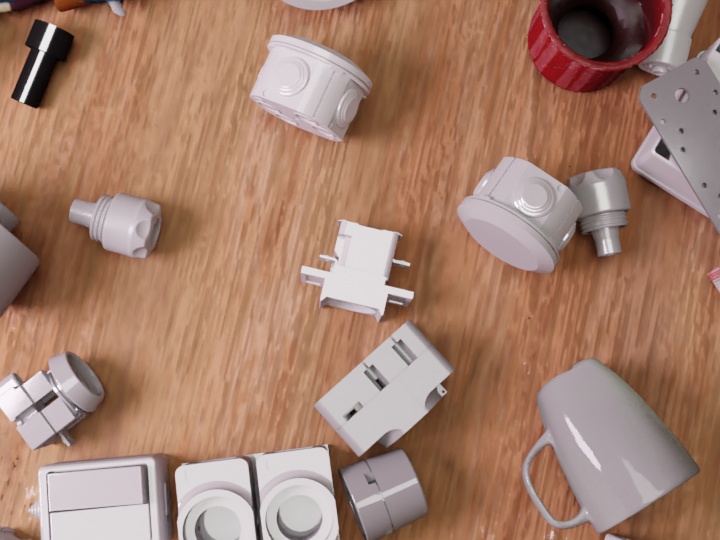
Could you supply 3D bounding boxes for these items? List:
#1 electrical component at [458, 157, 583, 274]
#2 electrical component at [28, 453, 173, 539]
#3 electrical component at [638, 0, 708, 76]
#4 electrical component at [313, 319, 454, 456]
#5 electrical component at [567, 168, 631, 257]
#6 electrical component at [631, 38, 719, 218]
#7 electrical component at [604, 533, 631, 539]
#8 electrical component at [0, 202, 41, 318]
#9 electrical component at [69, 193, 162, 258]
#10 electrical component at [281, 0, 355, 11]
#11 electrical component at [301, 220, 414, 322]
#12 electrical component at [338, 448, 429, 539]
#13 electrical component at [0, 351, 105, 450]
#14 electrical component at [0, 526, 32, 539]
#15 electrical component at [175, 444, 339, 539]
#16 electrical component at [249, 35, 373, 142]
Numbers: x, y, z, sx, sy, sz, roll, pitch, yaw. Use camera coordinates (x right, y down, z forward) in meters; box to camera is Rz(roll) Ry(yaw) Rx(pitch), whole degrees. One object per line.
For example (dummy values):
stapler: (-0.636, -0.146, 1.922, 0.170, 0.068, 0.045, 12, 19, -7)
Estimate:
electrical component: (0.114, -0.038, 0.765, 0.080, 0.080, 0.051, 35, 77, 2)
electrical component: (-0.181, 0.161, 0.737, 0.096, 0.061, 0.061, -5, 83, -3)
electrical component: (0.233, -0.178, 0.807, 0.044, 0.044, 0.065, 15, 87, 0)
electrical component: (0.019, 0.087, 0.759, 0.089, 0.050, 0.055, -42, 86, -6)
electrical component: (0.177, -0.041, 0.785, 0.043, 0.043, 0.062, -10, 84, -3)
electrical component: (0.276, -0.095, 0.789, 0.109, 0.056, 0.108, 33, 83, 2)
electrical component: (0.207, 0.234, 0.749, 0.083, 0.047, 0.075, 17, 82, 0)
electrical component: (-0.269, -0.024, 0.737, 0.108, 0.108, 0.060, 38, 77, 3)
electrical component: (-0.176, -0.035, 0.772, 0.062, 0.043, 0.043, 15, 82, 2)
electrical component: (-0.032, -0.250, 0.776, 0.108, 0.108, 0.060, -22, 47, -5)
electrical component: (0.000, 0.000, 0.775, 0.081, 0.042, 0.063, 13, 79, -1)
electrical component: (0.017, 0.155, 0.749, 0.047, 0.055, 0.055, -21, 84, -8)
electrical component: (-0.214, 0.090, 0.753, 0.055, 0.048, 0.066, -38, 86, 1)
electrical component: (-0.256, 0.219, 0.709, 0.048, 0.099, 0.099, 29, 82, 15)
electrical component: (-0.062, 0.220, 0.734, 0.105, 0.060, 0.186, -7, 83, -3)
electrical component: (-0.036, -0.131, 0.772, 0.080, 0.080, 0.051, 25, 88, 1)
